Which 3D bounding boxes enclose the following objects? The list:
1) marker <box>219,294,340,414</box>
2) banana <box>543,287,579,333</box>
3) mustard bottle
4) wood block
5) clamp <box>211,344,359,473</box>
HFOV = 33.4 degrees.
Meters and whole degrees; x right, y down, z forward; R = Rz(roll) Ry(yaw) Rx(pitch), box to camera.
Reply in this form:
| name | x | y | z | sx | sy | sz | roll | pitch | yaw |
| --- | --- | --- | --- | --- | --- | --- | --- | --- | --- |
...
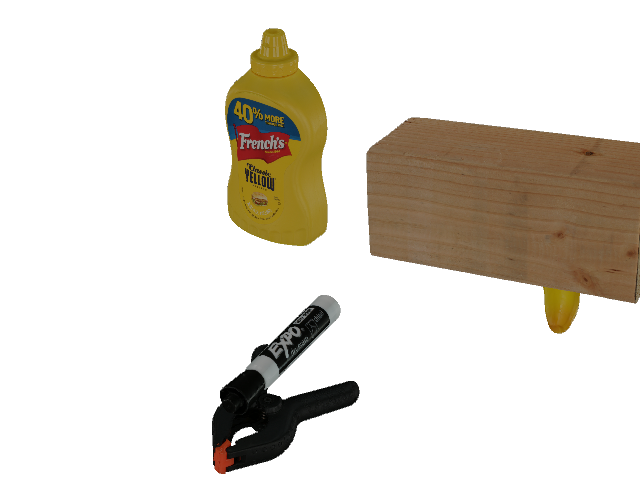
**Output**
| name | x | y | z | sx | sy | sz | roll | pitch | yaw |
| --- | --- | --- | --- | --- | --- | --- | --- | --- | --- |
| marker | -0.023 | 0.067 | 0.633 | 0.020 | 0.020 | 0.120 | 0 | 24 | 30 |
| banana | 0.229 | 0.025 | 1.119 | 0.069 | 0.037 | 0.198 | -29 | 38 | -1 |
| mustard bottle | -0.039 | -0.093 | 0.942 | 0.096 | 0.192 | 0.058 | 21 | 37 | 30 |
| wood block | 0.146 | -0.029 | 0.802 | 0.206 | 0.090 | 0.090 | 10 | 28 | 27 |
| clamp | -0.056 | 0.159 | 1.031 | 0.120 | 0.039 | 0.171 | 21 | 33 | 34 |
